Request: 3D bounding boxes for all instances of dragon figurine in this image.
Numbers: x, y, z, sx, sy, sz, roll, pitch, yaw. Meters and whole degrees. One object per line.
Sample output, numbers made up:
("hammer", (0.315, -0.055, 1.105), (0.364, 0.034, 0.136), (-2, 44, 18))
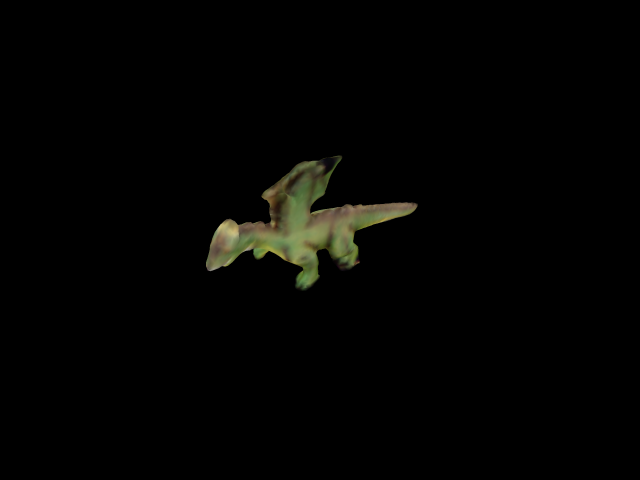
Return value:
("dragon figurine", (0.003, -0.043, 0.850), (0.413, 0.124, 0.237), (-27, -28, -16))
